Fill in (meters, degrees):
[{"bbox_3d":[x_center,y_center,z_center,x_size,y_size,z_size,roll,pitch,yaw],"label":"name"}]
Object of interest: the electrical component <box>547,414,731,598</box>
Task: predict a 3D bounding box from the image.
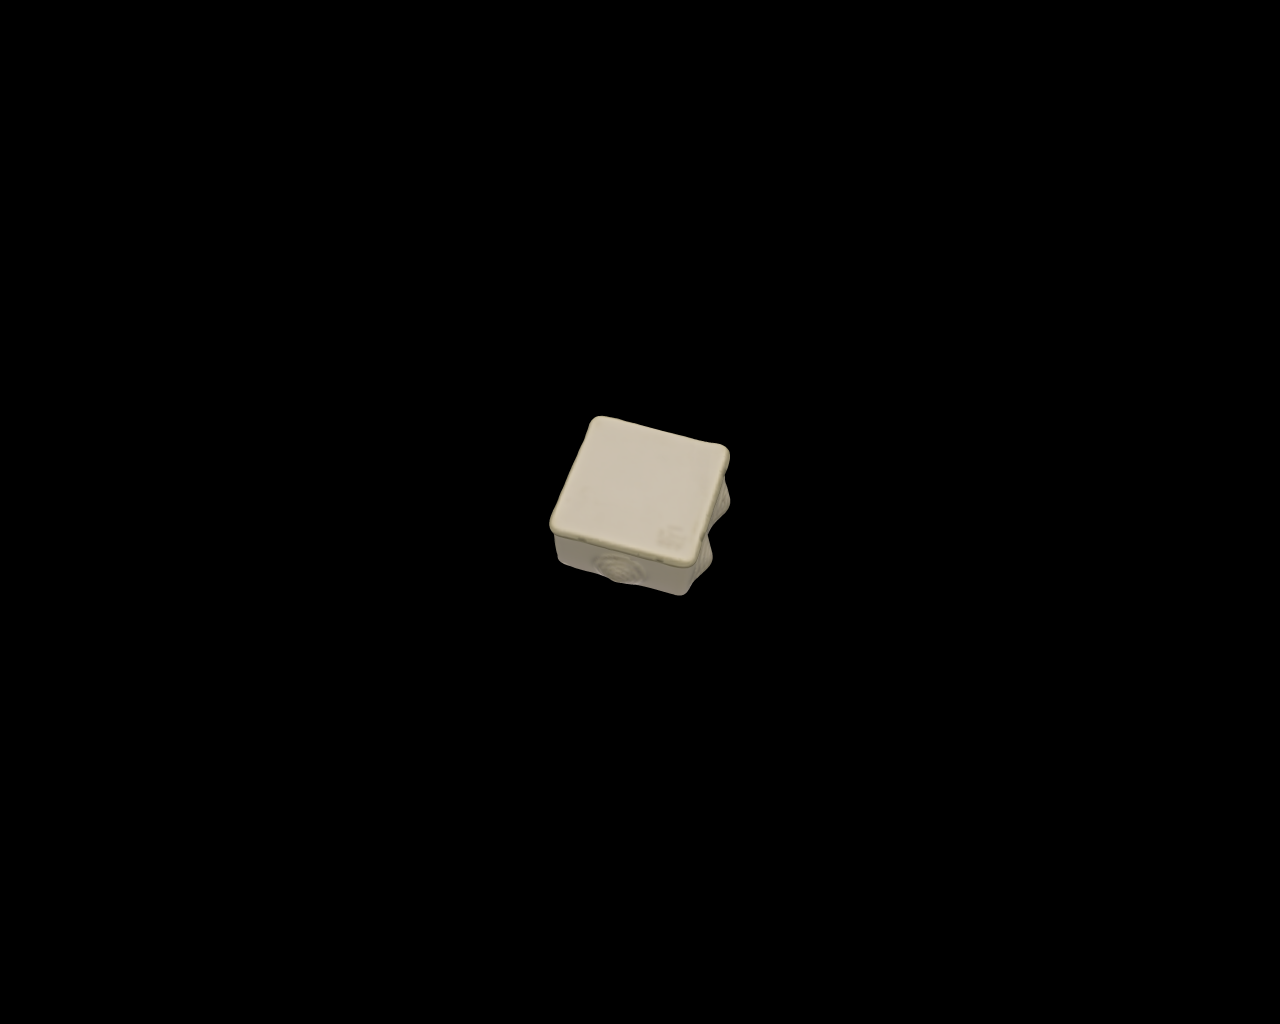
[{"bbox_3d":[0.001,-0.003,0.650,0.100,0.100,0.048,15,-32,9],"label":"electrical component"}]
